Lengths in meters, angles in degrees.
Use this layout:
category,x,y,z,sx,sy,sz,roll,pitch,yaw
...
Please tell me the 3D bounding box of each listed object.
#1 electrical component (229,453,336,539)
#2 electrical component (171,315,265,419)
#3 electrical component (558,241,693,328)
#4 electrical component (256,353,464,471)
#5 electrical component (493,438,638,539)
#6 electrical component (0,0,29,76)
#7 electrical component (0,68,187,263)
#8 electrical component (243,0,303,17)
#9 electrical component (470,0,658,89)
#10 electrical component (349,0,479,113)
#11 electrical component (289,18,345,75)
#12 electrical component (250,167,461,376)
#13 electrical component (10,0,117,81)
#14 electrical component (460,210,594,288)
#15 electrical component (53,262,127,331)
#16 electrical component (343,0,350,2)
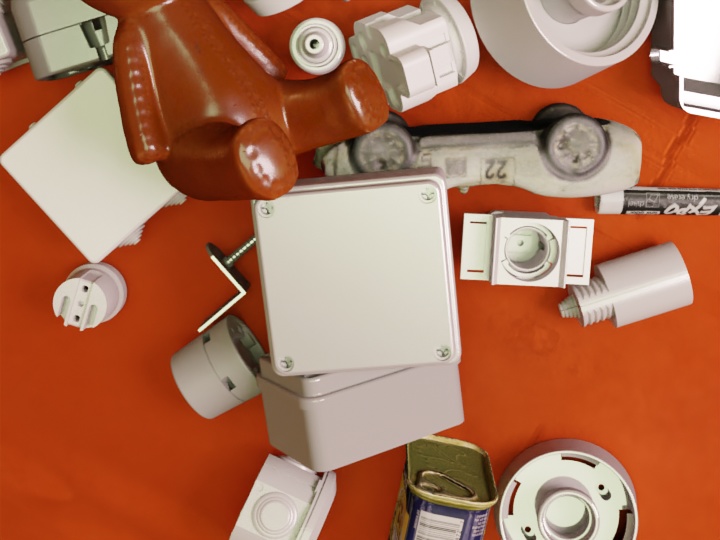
category,x,y,z,sx,sy,sz,roll,pitch,yaw
electrical component,-0.051,0.162,0.708,0.051,0.080,0.080,25,99,1
electrical component,-0.091,0.065,0.704,0.047,0.055,0.055,-31,98,9
electrical component,0.169,0.014,0.699,0.081,0.043,0.043,-18,99,3
electrical component,0.000,0.074,0.674,0.113,0.078,0.057,-15,105,-28
electrical component,0.140,0.164,0.727,0.099,0.064,0.099,0,88,7
electrical component,-0.264,-0.158,0.668,0.100,0.048,0.099,-20,99,4
electrical component,-0.161,-0.067,0.683,0.100,0.048,0.099,-40,97,7
electrical component,-0.057,-0.189,0.657,0.048,0.066,0.055,-26,119,3
electrical component,0.127,-0.166,0.637,0.108,0.060,0.108,1,89,-25
electrical component,0.036,-0.135,0.661,0.057,0.078,0.058,-25,120,-15
electrical component,-0.027,-0.138,0.663,0.035,0.061,0.035,0,100,0
electrical component,0.000,0.000,0.619,0.109,0.056,0.108,-5,102,7
electrical component,-0.161,-0.159,0.665,0.095,0.053,0.059,-16,99,3
electrical component,0.104,-0.016,0.683,0.081,0.064,0.042,3,101,0
electrical component,-0.176,0.018,0.699,0.040,0.046,0.040,0,100,0
electrical component,0.021,-0.215,0.642,0.113,0.078,0.057,-30,96,5
